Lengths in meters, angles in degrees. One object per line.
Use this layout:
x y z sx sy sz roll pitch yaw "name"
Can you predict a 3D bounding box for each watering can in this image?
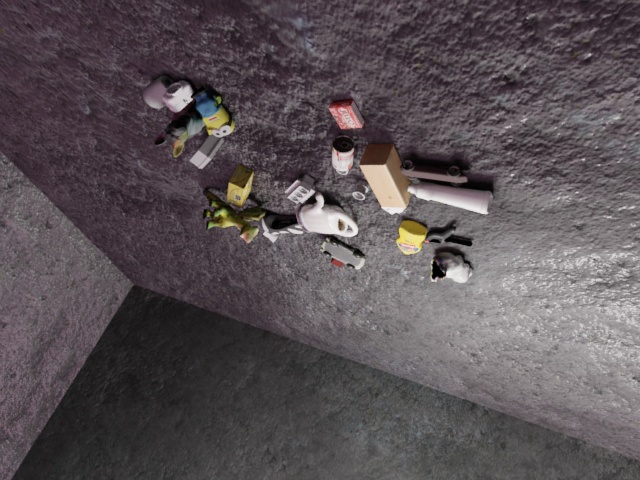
0.006 -0.097 1.927 0.224 0.105 0.342 5 158 34 "watering can"

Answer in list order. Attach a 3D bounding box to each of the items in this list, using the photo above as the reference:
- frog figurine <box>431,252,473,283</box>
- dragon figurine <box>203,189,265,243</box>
0.501 0.102 1.930 0.160 0.125 0.134 -7 150 -19 "frog figurine"
-0.351 -0.115 2.135 0.243 0.419 0.120 4 121 -21 "dragon figurine"
